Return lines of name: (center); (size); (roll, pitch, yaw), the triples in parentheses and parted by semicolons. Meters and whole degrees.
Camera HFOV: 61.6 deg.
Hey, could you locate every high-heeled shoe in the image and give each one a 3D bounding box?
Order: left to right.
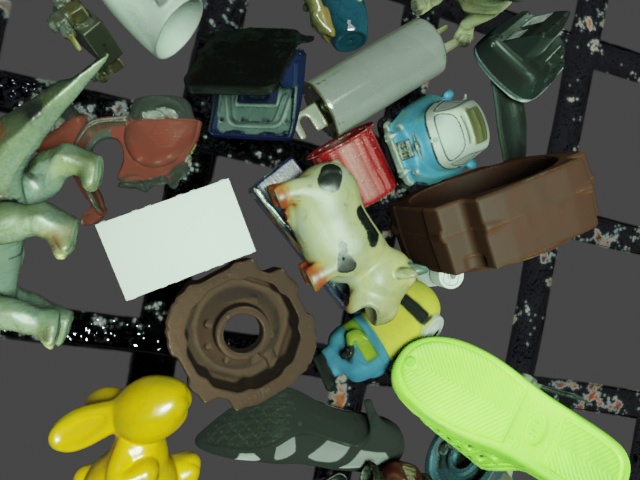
high-heeled shoe: (-0.019, 0.258, 0.679); (0.249, 0.086, 0.145); (-10, 128, 4)

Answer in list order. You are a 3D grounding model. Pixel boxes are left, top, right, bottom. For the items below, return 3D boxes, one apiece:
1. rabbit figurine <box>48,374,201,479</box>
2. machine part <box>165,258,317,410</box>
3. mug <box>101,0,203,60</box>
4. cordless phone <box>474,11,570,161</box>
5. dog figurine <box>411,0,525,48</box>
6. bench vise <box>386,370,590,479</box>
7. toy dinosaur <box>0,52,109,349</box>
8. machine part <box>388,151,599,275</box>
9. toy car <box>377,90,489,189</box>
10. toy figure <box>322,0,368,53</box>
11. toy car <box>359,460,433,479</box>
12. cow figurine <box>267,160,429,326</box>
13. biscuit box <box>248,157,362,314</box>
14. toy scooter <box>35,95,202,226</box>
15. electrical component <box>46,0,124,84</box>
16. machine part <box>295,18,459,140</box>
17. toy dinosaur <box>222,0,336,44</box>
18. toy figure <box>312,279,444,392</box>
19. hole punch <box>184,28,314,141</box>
rabbit figurine: (-0.199, 0.218, 0.591); (0.162, 0.122, 0.173); (22, 107, 7)
machine part: (-0.094, 0.109, 0.644); (0.179, 0.056, 0.179); (-1, 93, -16)
mug: (-0.196, -0.264, 0.580); (0.107, 0.109, 0.081); (37, 87, 0)
cordless phone: (0.276, -0.198, 0.719); (0.146, 0.089, 0.184); (-43, 129, -38)
dog figurine: (0.214, -0.337, 0.635); (0.121, 0.191, 0.172); (20, 86, -15)
bench vise: (0.199, 0.240, 0.695); (0.240, 0.129, 0.223); (41, 80, -17)
toy dinosaur: (-0.328, 0.001, 0.512); (0.192, 0.131, 0.404); (13, 101, -17)
machine part: (0.201, -0.033, 0.638); (0.201, 0.201, 0.087); (-19, 100, -13)
toy car: (0.146, -0.126, 0.643); (0.161, 0.103, 0.109); (-26, 98, -52)
toy figure: (0.017, -0.303, 0.648); (0.064, 0.057, 0.154); (-19, 76, 19)
toy car: (0.065, 0.355, 0.669); (0.089, 0.053, 0.202); (19, 110, -21)
cow figurine: (0.035, 0.005, 0.599); (0.127, 0.085, 0.194); (-25, 97, -6)
biscuit box: (-0.001, -0.002, 0.660); (0.063, 0.059, 0.202); (-40, 100, -11)
toy scooter: (-0.220, -0.087, 0.594); (0.184, 0.075, 0.135); (-6, 95, -11)
electrical component: (-0.252, -0.215, 0.572); (0.078, 0.102, 0.045); (40, 79, 12)
machine part: (0.067, -0.200, 0.661); (0.243, 0.079, 0.079); (-32, 100, -10)
toy dinosaur: (-0.169, -0.350, 0.526); (0.471, 0.199, 0.105); (35, 74, -24)
toy figure: (0.073, 0.118, 0.675); (0.180, 0.082, 0.089); (-27, 98, -9)
hole punch: (-0.077, -0.177, 0.611); (0.142, 0.092, 0.116); (5, 57, 18)
